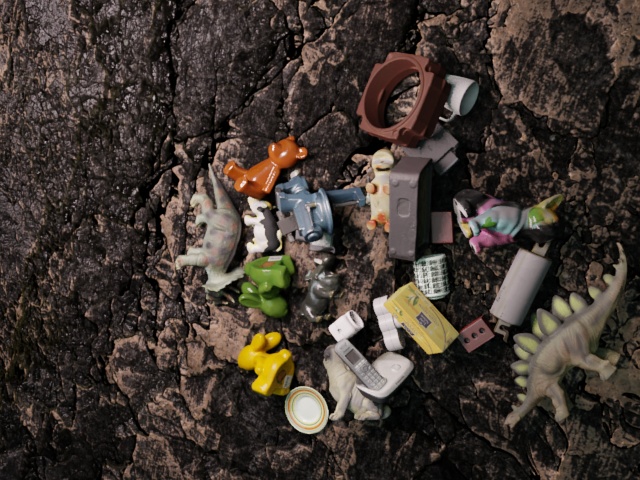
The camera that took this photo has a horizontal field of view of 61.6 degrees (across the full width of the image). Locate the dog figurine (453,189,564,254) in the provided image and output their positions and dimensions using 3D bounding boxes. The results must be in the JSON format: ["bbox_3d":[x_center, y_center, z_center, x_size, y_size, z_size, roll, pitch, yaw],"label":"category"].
[{"bbox_3d":[0.433,-0.059,1.220,0.219,0.108,0.192,-16,46,3],"label":"dog figurine"}]

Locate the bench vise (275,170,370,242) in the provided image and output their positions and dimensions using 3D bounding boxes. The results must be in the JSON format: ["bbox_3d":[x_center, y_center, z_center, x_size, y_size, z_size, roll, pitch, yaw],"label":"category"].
[{"bbox_3d":[0.012,-0.099,1.379,0.241,0.128,0.224,-12,43,-8],"label":"bench vise"}]

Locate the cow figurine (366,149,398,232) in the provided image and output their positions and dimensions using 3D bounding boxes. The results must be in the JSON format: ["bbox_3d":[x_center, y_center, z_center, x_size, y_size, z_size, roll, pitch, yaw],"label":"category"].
[{"bbox_3d":[0.165,-0.128,1.333,0.086,0.127,0.194,2,108,23],"label":"cow figurine"}]

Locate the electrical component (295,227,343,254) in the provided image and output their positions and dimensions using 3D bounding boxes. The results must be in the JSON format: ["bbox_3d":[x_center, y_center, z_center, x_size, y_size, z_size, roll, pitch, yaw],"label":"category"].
[{"bbox_3d":[-0.003,-0.004,1.437,0.119,0.047,0.074,4,94,23],"label":"electrical component"}]

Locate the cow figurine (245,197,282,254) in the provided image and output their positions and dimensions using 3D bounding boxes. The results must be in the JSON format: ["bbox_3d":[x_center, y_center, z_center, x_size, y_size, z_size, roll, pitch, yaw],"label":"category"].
[{"bbox_3d":[-0.154,-0.048,1.487,0.098,0.068,0.167,-4,91,23],"label":"cow figurine"}]

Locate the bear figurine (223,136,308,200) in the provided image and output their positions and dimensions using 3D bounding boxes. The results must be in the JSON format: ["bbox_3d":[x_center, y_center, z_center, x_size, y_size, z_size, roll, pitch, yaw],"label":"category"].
[{"bbox_3d":[-0.138,-0.203,1.429,0.196,0.131,0.120,-46,50,13],"label":"bear figurine"}]

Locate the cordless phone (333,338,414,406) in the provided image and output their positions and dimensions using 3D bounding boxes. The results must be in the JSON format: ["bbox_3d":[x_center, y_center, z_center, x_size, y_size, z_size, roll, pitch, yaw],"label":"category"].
[{"bbox_3d":[0.129,0.305,1.345,0.184,0.146,0.088,47,146,10],"label":"cordless phone"}]

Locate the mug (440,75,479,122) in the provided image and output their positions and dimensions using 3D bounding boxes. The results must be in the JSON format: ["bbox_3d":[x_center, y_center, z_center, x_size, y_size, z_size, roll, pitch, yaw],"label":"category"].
[{"bbox_3d":[0.306,-0.341,1.278,0.107,0.081,0.109,36,111,31],"label":"mug"}]

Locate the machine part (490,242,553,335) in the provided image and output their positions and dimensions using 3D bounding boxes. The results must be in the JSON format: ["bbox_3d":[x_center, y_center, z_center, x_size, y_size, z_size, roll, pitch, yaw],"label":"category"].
[{"bbox_3d":[0.460,0.106,1.232,0.079,0.079,0.243,27,103,19],"label":"machine part"}]

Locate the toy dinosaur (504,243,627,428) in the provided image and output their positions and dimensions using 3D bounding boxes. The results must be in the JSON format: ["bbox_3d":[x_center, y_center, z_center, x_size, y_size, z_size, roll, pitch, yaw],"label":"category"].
[{"bbox_3d":[0.553,0.230,1.188,0.199,0.105,0.471,41,102,19],"label":"toy dinosaur"}]

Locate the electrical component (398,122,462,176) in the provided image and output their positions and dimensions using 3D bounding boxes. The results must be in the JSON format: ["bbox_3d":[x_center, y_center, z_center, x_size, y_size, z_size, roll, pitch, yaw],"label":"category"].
[{"bbox_3d":[0.274,-0.222,1.305,0.115,0.058,0.134,-47,75,20],"label":"electrical component"}]

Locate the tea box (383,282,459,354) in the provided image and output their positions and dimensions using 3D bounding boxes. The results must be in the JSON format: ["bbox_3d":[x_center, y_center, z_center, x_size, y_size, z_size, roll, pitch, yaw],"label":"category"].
[{"bbox_3d":[0.242,0.190,1.297,0.068,0.098,0.169,-42,84,-18],"label":"tea box"}]

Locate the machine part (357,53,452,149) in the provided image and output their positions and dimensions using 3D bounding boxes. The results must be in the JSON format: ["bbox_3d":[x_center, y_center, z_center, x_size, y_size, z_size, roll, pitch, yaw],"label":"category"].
[{"bbox_3d":[0.193,-0.332,1.275,0.202,0.087,0.201,31,102,45],"label":"machine part"}]

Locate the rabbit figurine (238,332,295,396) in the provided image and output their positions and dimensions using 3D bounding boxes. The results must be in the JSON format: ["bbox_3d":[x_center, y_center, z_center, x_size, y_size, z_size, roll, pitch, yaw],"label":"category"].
[{"bbox_3d":[-0.163,0.336,1.492,0.173,0.122,0.162,14,96,40],"label":"rabbit figurine"}]

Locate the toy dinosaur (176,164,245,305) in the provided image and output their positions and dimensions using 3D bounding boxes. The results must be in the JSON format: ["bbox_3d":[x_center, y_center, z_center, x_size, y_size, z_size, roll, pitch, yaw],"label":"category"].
[{"bbox_3d":[-0.284,-0.008,1.526,0.192,0.131,0.404,12,90,5],"label":"toy dinosaur"}]

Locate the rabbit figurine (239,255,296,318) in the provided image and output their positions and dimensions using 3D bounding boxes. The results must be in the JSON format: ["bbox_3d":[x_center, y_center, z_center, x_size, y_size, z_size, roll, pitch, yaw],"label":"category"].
[{"bbox_3d":[-0.141,0.142,1.461,0.159,0.121,0.170,-6,111,3],"label":"rabbit figurine"}]

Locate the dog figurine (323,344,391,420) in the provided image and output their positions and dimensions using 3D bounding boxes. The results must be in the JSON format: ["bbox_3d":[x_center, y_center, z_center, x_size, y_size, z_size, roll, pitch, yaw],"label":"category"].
[{"bbox_3d":[0.095,0.368,1.399,0.172,0.121,0.190,4,73,-12],"label":"dog figurine"}]

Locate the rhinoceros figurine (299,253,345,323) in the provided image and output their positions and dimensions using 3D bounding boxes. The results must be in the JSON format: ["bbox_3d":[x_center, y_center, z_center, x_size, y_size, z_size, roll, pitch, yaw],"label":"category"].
[{"bbox_3d":[0.004,0.129,1.434,0.112,0.073,0.190,27,105,30],"label":"rhinoceros figurine"}]

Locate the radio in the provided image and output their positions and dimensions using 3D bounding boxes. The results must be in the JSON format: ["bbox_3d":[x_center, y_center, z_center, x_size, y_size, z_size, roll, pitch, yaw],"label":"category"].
[{"bbox_3d":[0.213,-0.071,1.265,0.073,0.131,0.229,7,115,23],"label":"radio"}]

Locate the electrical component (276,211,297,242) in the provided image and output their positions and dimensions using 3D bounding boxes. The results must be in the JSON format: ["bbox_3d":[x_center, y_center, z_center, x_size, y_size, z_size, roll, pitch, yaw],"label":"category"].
[{"bbox_3d":[-0.081,-0.042,1.466,0.063,0.021,0.094,-24,88,-21],"label":"electrical component"}]
